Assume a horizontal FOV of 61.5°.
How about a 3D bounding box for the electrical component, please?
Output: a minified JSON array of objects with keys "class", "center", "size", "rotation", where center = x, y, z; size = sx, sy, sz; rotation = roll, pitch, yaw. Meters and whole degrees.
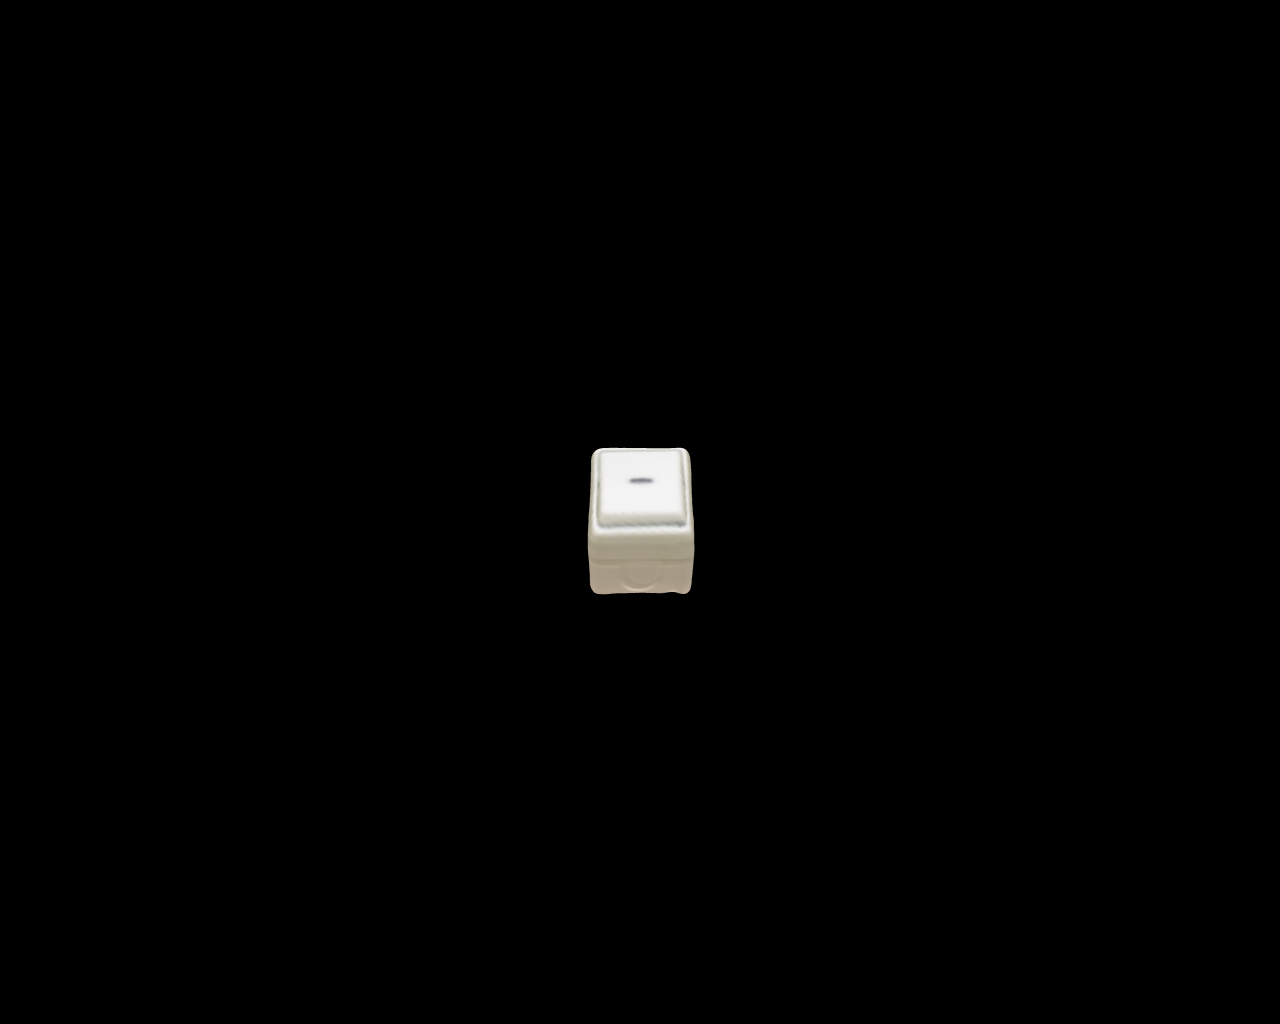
[{"class":"electrical component","center":[0.001,-0.003,0.650],"size":[0.062,0.061,0.096],"rotation":[0,44,0]}]
